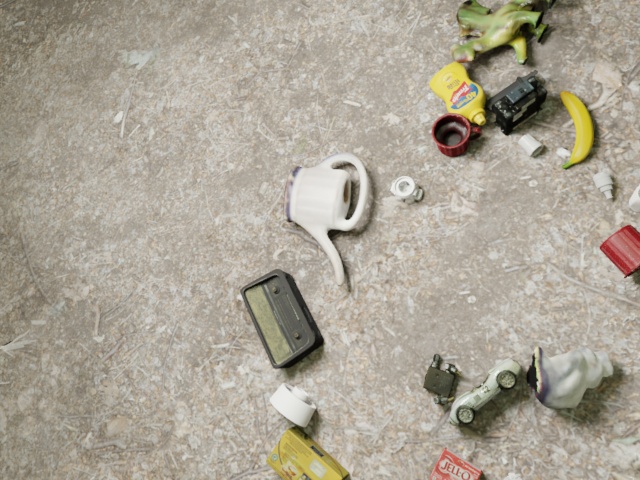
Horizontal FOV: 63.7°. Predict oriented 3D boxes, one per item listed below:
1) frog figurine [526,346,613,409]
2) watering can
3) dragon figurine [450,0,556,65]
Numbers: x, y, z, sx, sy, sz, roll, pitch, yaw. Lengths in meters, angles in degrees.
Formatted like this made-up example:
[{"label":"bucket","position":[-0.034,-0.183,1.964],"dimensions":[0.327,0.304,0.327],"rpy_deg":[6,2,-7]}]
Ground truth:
[{"label":"frog figurine","position":[0.524,0.286,1.064],"dimensions":[0.159,0.125,0.135],"rpy_deg":[2,110,10]},{"label":"watering can","position":[0.004,-0.067,1.331],"dimensions":[0.224,0.103,0.351],"rpy_deg":[8,78,21]},{"label":"dragon figurine","position":[0.470,-0.588,1.326],"dimensions":[0.245,0.120,0.415],"rpy_deg":[25,70,28]}]
